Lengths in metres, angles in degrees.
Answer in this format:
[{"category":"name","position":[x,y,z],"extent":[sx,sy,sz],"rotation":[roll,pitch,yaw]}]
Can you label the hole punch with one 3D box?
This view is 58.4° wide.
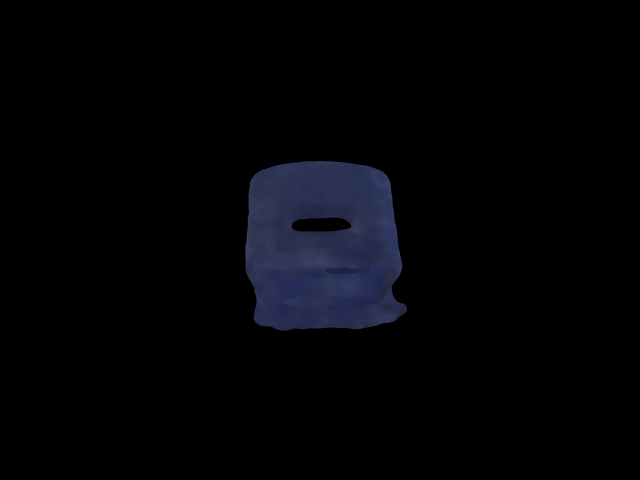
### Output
[{"category":"hole punch","position":[0.004,0.001,0.400],"extent":[0.108,0.091,0.101],"rotation":[-2,27,-3]}]
